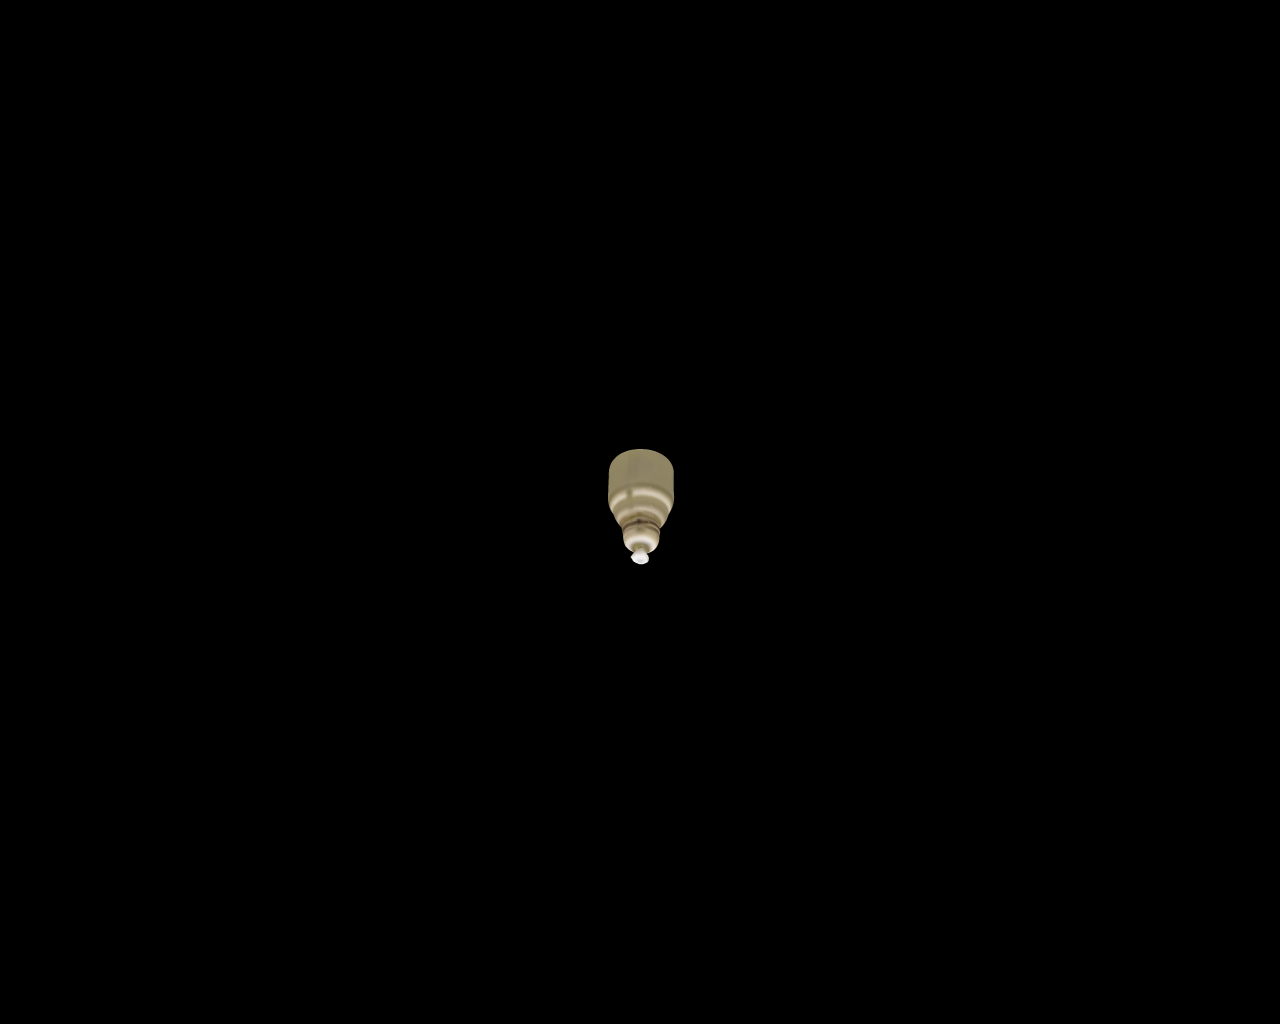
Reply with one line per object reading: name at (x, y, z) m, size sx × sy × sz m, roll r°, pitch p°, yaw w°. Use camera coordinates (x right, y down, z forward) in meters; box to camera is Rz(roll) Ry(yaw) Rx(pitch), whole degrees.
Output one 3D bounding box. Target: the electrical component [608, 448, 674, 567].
electrical component at (0.001, -0.003, 0.650) m, size 0.040 × 0.078 × 0.040 m, roll 0°, pitch -37°, yaw 0°
